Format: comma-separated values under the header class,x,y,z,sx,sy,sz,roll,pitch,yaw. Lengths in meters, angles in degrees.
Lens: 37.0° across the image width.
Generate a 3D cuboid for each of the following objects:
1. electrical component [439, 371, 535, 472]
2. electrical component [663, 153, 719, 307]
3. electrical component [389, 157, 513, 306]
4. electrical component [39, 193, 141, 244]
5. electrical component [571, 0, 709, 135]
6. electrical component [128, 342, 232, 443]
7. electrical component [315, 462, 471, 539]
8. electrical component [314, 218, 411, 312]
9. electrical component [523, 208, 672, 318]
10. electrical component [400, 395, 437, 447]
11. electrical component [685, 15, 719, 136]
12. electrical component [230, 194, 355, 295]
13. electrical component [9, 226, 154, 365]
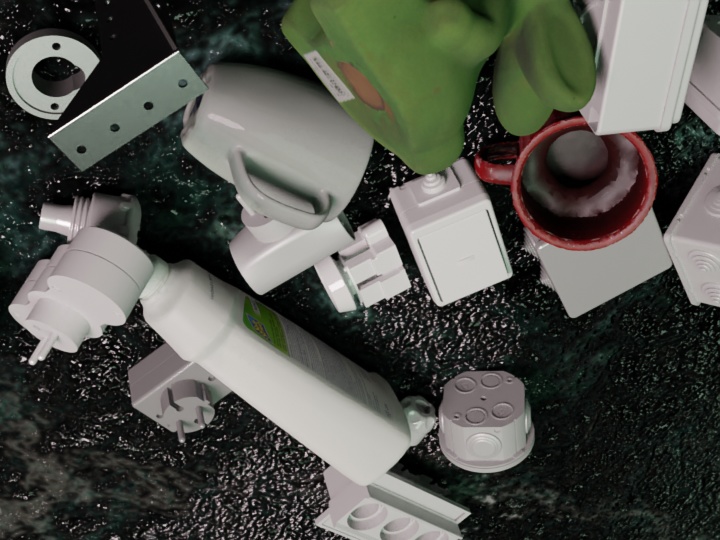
class,x,y,z,sx,sy,sz,roll,pitch,yaw
electrical component,0.105,0.125,0.897,0.080,0.080,0.051,-14,126,-7
electrical component,0.283,-0.027,0.819,0.099,0.048,0.099,-55,134,-19
electrical component,0.065,-0.029,0.765,0.062,0.061,0.096,-23,132,1
electrical component,-0.175,-0.030,0.697,0.062,0.048,0.048,11,125,-14
electrical component,0.158,-0.155,0.657,0.056,0.108,0.108,-7,131,-9
electrical component,-0.129,0.093,0.793,0.066,0.076,0.047,-36,131,13
electrical component,0.027,0.208,0.952,0.121,0.063,0.079,32,114,-36
electrical component,0.000,0.000,0.779,0.055,0.048,0.066,-27,133,-5
electrical component,0.177,-0.024,0.815,0.100,0.048,0.099,-29,132,6
electrical component,0.037,0.136,0.914,0.035,0.035,0.061,17,124,-29
electrical component,0.285,-0.132,0.739,0.113,0.078,0.057,-3,127,-16
electrical component,-0.055,-0.031,0.734,0.077,0.044,0.079,-30,132,8
electrical component,-0.185,0.027,0.676,0.052,0.073,0.138,36,151,-20
